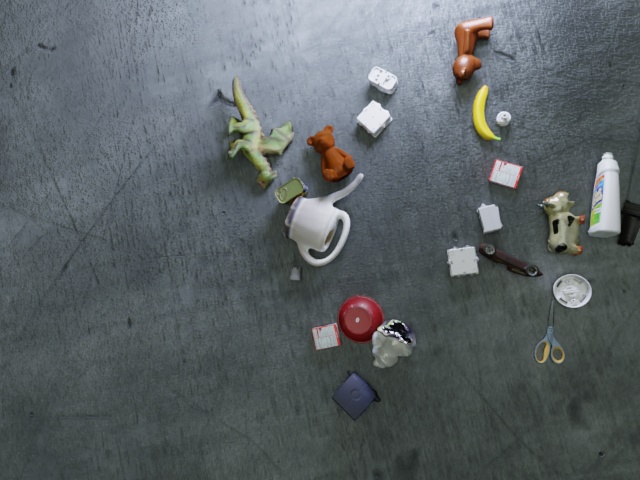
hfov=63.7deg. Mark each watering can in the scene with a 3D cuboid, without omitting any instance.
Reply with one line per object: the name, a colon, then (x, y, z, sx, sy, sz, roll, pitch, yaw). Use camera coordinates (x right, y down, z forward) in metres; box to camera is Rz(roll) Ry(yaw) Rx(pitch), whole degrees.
watering can: (0.005, -0.088, 1.755, 0.225, 0.103, 0.348, 21, 90, 16)

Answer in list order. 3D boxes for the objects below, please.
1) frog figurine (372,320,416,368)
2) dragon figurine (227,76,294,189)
frog figurine: (0.234, 0.344, 1.668, 0.137, 0.125, 0.156, 11, 125, 3)
dragon figurine: (-0.214, -0.391, 1.864, 0.243, 0.122, 0.411, 3, 87, -3)
